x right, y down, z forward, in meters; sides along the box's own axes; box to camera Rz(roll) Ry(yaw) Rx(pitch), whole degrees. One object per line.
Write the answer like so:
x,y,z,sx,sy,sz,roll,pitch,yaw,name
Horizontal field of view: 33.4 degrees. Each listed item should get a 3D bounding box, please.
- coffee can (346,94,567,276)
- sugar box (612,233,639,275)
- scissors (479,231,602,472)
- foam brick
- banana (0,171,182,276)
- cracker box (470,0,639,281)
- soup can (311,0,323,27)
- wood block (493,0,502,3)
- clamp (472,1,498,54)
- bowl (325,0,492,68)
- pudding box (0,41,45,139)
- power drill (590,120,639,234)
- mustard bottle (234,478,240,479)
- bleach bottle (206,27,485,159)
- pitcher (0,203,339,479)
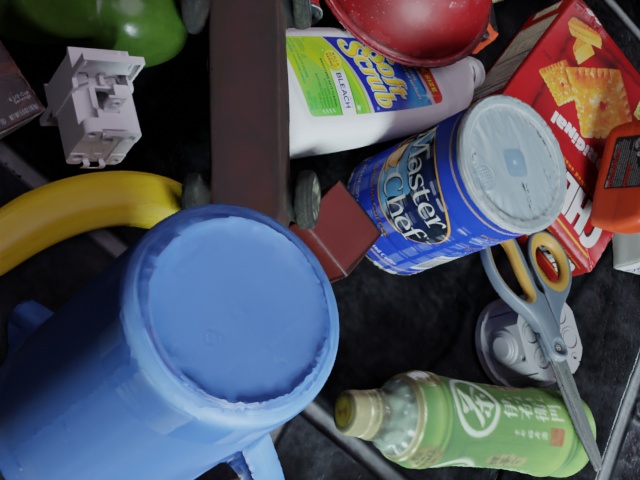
0.100,-0.038,0.807,0.102,0.141,0.103,11,69,-32,coffee can
0.358,-0.004,1.041,0.176,0.048,0.093,12,71,-29,sugar box
0.192,0.073,0.844,0.096,0.016,0.202,-23,80,-40,scissors
-0.005,0.001,0.762,0.051,0.078,0.052,50,52,-11,foam brick
-0.146,-0.010,0.691,0.197,0.037,0.069,-5,77,-36,banana
0.213,-0.092,0.948,0.164,0.072,0.213,48,55,-14,cracker box
-0.043,-0.210,0.808,0.068,0.069,0.102,-7,79,-37,soup can
0.197,-0.285,0.987,0.205,0.090,0.091,-26,92,-38,wood block
0.096,-0.239,0.896,0.171,0.039,0.120,49,62,-8,clamp
0.077,-0.217,0.823,0.161,0.055,0.162,9,68,-23,bowl
-0.240,-0.089,0.647,0.113,0.039,0.090,-36,97,-37,pudding box
0.307,-0.005,0.928,0.187,0.057,0.184,33,65,-39,power drill
-0.063,0.251,0.654,0.096,0.058,0.191,41,56,-17,mustard bottle
0.037,-0.127,0.843,0.250,0.068,0.102,-16,81,-40,bleach bottle
-0.082,0.080,0.574,0.149,0.243,0.145,13,64,-23,pitcher
